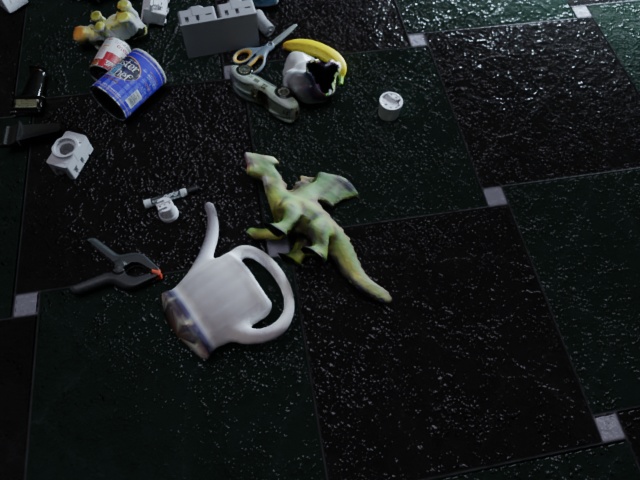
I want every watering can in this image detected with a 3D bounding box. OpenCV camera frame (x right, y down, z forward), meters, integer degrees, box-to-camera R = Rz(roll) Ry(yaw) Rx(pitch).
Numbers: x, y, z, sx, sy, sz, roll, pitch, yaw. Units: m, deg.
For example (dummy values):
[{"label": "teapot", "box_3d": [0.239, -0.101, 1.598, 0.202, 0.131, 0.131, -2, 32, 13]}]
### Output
[{"label": "watering can", "box_3d": [-0.202, 0.079, 0.990, 0.226, 0.101, 0.353, -33, 57, -19]}]

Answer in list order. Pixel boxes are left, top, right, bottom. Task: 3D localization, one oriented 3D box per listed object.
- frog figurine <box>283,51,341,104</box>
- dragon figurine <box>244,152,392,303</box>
[{"label": "frog figurine", "box_3d": [-0.039, -0.393, 1.250, 0.139, 0.120, 0.160, -35, 34, -30]}, {"label": "dragon figurine", "box_3d": [0.003, -0.054, 1.072, 0.411, 0.119, 0.248, 30, 57, 3]}]
